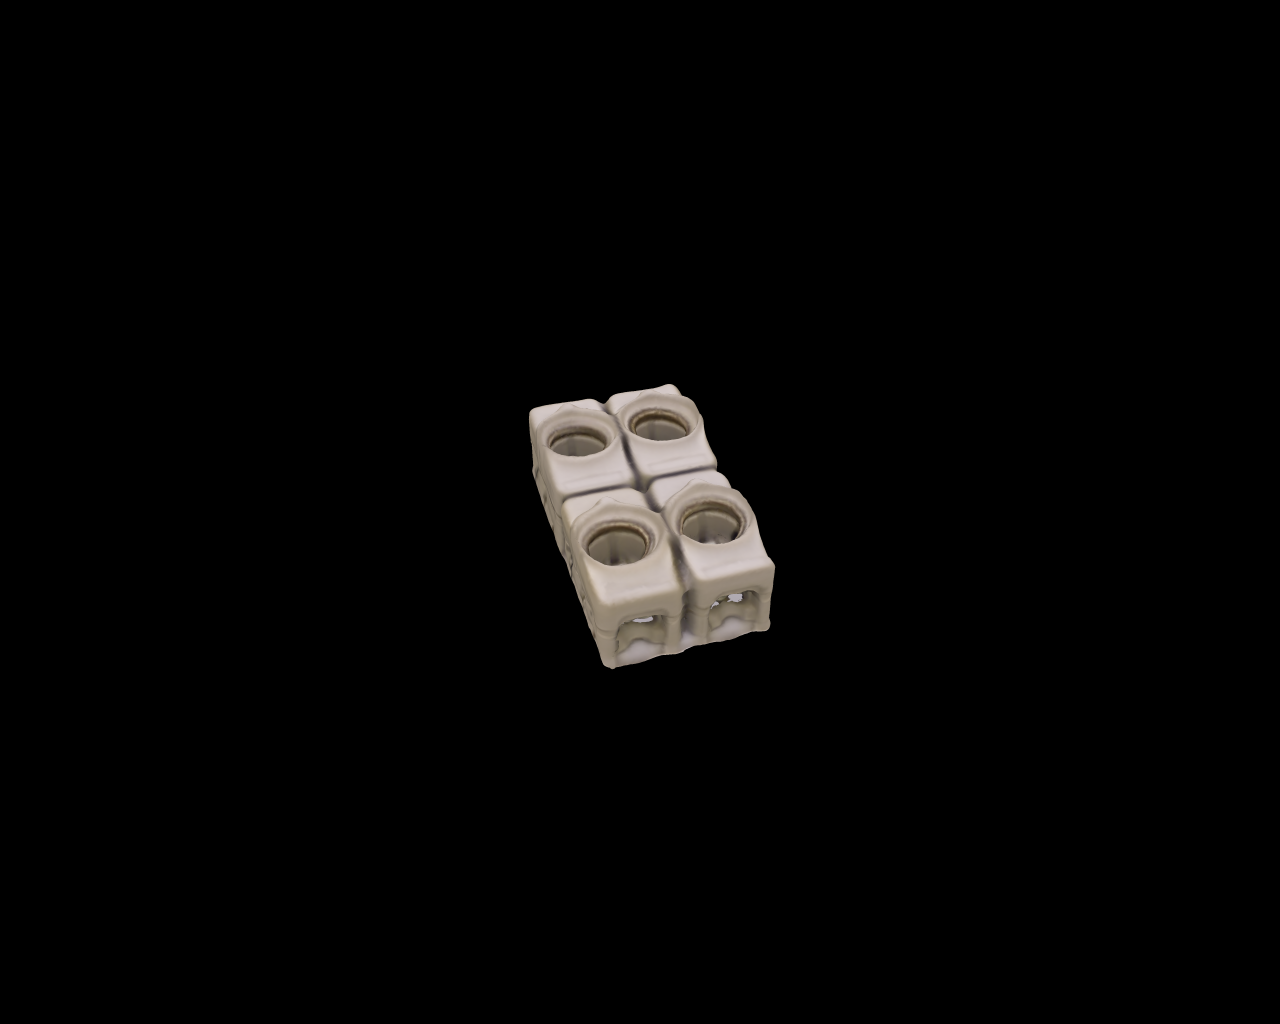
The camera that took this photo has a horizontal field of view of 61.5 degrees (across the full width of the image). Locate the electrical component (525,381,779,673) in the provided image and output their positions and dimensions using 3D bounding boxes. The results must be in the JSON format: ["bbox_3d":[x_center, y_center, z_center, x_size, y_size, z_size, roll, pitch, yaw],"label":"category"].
[{"bbox_3d":[0.001,-0.003,0.650,0.105,0.060,0.186,-11,43,-12],"label":"electrical component"}]
